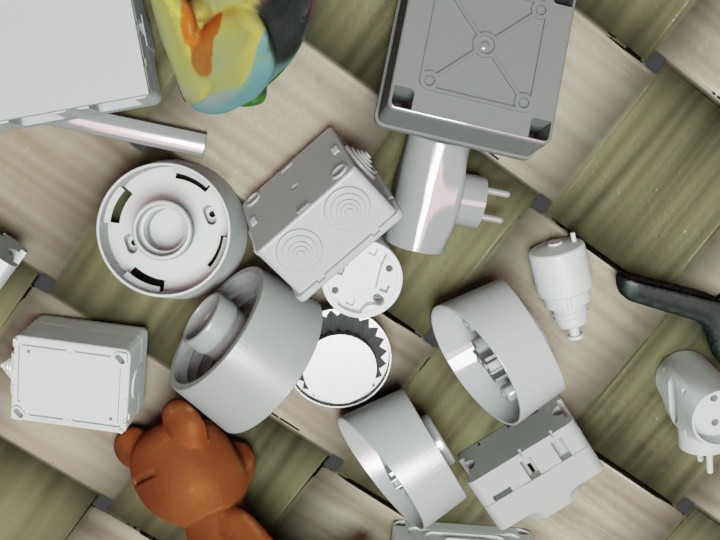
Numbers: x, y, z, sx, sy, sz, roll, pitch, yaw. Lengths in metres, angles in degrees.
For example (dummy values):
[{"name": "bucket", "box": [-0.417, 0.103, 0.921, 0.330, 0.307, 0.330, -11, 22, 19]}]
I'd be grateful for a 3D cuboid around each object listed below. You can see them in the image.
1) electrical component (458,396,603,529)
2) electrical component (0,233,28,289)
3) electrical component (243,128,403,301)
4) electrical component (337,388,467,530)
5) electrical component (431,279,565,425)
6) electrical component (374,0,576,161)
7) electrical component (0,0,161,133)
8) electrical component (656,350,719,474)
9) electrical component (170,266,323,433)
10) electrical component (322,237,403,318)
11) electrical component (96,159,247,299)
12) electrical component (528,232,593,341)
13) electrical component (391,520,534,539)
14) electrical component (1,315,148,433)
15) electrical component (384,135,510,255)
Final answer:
[{"name": "electrical component", "box": [0.128, 0.146, 0.801, 0.089, 0.050, 0.055, -33, 106, 6]}, {"name": "electrical component", "box": [-0.273, -0.011, 0.695, 0.089, 0.050, 0.055, 36, 99, -14]}, {"name": "electrical component", "box": [-0.028, -0.040, 0.711, 0.100, 0.099, 0.048, -41, 118, 8]}, {"name": "electrical component", "box": [0.031, 0.136, 0.769, 0.064, 0.099, 0.099, -31, 106, -1]}, {"name": "electrical component", "box": [0.097, 0.057, 0.750, 0.064, 0.099, 0.099, -29, 106, -2]}, {"name": "electrical component", "box": [0.074, -0.137, 0.693, 0.109, 0.056, 0.108, 12, 83, -7]}, {"name": "electrical component", "box": [-0.211, -0.138, 0.682, 0.150, 0.061, 0.089, -10, 94, -1]}, {"name": "electrical component", "box": [0.250, 0.109, 0.784, 0.043, 0.077, 0.079, -9, 107, -2]}, {"name": "electrical component", "box": [-0.083, 0.048, 0.723, 0.060, 0.108, 0.108, 37, 101, -24]}, {"name": "electrical component", "box": [0.000, 0.000, 0.750, 0.055, 0.047, 0.055, -1, 107, -4]}, {"name": "electrical component", "box": [-0.129, -0.027, 0.738, 0.099, 0.064, 0.099, 0, 93, 1]}, {"name": "electrical component", "box": [0.146, 0.013, 0.768, 0.040, 0.040, 0.078, -15, 107, 1]}, {"name": "electrical component", "box": [0.078, 0.234, 0.810, 0.113, 0.078, 0.057, 5, 103, -5]}, {"name": "electrical component", "box": [-0.201, 0.070, 0.754, 0.096, 0.061, 0.061, 7, 106, 2]}, {"name": "electrical component", "box": [0.064, -0.050, 0.742, 0.079, 0.043, 0.077, 11, 106, -8]}]
